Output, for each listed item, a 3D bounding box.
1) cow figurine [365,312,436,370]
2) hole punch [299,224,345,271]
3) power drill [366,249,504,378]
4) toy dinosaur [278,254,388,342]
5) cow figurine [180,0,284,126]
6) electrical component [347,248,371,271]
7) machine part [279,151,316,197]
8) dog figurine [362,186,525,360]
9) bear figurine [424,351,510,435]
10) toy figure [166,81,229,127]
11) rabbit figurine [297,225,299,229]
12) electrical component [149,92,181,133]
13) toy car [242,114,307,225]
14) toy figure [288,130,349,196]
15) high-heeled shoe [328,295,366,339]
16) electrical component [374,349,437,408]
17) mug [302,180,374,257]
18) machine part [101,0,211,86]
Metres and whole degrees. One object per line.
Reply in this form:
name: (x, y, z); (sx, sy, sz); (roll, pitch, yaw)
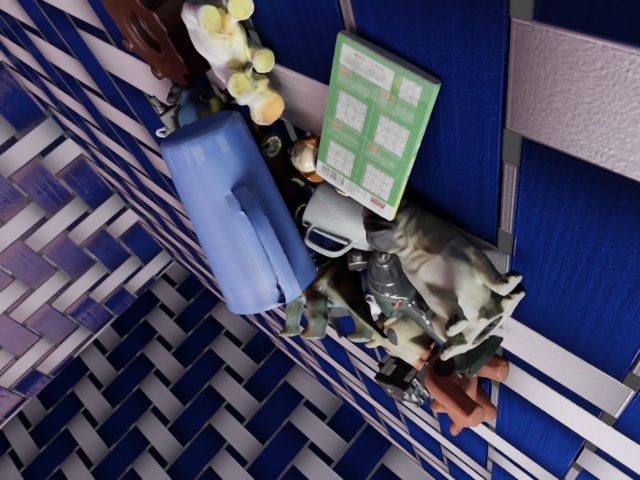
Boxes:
cow figurine: (0.143, 0.171, 0.966); (0.127, 0.085, 0.194); (33, 163, 14)
hole punch: (-0.002, -0.003, 0.840); (0.092, 0.116, 0.142); (53, 162, -3)
power drill: (0.151, 0.104, 0.768); (0.207, 0.086, 0.232); (34, 169, 13)
toy dinosaur: (0.006, 0.081, 0.961); (0.131, 0.192, 0.405); (5, 171, -34)
cow figurine: (-0.105, -0.213, 0.634); (0.098, 0.068, 0.167); (36, 159, 41)
electrical component: (0.074, 0.029, 0.830); (0.094, 0.063, 0.021); (75, -171, -72)
machine part: (-0.063, -0.122, 0.814); (0.139, 0.039, 0.084); (44, 171, -6)
dog figurine: (0.137, 0.033, 0.657); (0.191, 0.121, 0.172); (50, 165, 32)
bear figurine: (0.249, 0.260, 0.882); (0.132, 0.120, 0.195); (19, 152, 47)
toy figure: (-0.160, -0.171, 0.847); (0.180, 0.089, 0.082); (55, 175, -8)
rabbit figurine: (-0.125, -0.027, 0.936); (0.170, 0.121, 0.159); (40, 172, 33)
electrical component: (-0.239, -0.218, 0.940); (0.102, 0.078, 0.045); (62, 180, -33)
toy car: (-0.079, -0.094, 0.771); (0.089, 0.053, 0.201); (30, 157, 33)
toy figure: (0.011, -0.098, 0.665); (0.155, 0.064, 0.057); (24, 178, 39)
high-heeled shoe: (0.034, 0.104, 1.132); (0.248, 0.086, 0.145); (102, 153, -51)
electrical component: (0.173, 0.251, 1.036); (0.058, 0.115, 0.134); (53, 161, -17)
mug: (0.035, -0.024, 0.718); (0.107, 0.109, 0.080); (26, 149, 9)
machine part: (-0.227, -0.295, 0.739); (0.179, 0.056, 0.179); (38, 161, 16)
